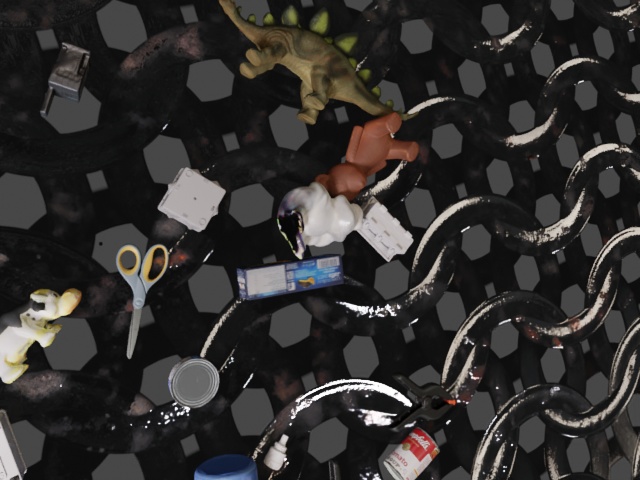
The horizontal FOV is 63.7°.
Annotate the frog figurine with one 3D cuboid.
[{"bbox_3d":[0.003,-0.050,0.998,0.161,0.135,0.124,-26,30,-29],"label":"frog figurine"}]
